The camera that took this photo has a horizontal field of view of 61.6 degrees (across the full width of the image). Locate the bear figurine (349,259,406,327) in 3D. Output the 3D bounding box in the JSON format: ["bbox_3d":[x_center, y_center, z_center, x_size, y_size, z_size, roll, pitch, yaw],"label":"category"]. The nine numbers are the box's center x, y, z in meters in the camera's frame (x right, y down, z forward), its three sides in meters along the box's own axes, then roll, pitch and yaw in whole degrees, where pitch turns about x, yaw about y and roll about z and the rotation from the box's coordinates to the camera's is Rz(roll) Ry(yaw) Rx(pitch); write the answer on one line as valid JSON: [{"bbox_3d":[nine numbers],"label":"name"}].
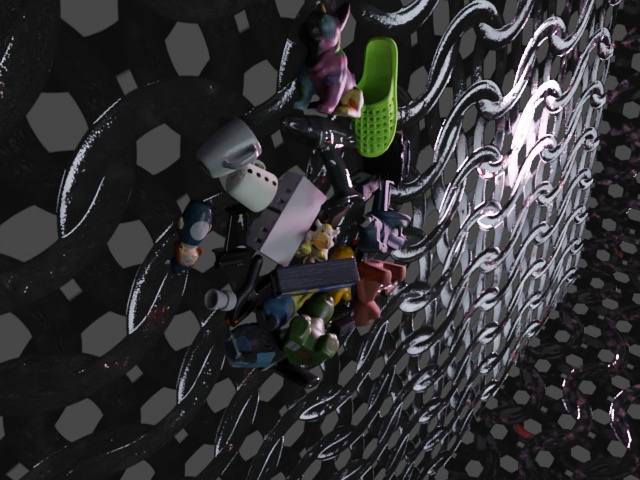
[{"bbox_3d":[0.141,0.155,1.446,0.120,0.132,0.195,-4,104,-52],"label":"bear figurine"}]

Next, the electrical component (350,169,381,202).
[{"bbox_3d":[0.091,-0.130,1.338,0.119,0.075,0.047,-38,135,-37],"label":"electrical component"}]

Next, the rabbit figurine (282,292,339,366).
[{"bbox_3d":[-0.012,0.207,1.263,0.170,0.121,0.159,-64,180,-40],"label":"rabbit figurine"}]

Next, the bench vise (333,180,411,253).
[{"bbox_3d":[0.163,-0.076,1.428,0.223,0.129,0.240,19,74,-43],"label":"bench vise"}]

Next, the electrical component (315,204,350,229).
[{"bbox_3d":[0.031,-0.067,1.330,0.102,0.045,0.078,-38,163,-28],"label":"electrical component"}]

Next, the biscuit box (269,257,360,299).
[{"bbox_3d":[-0.010,0.086,1.219,0.203,0.059,0.063,-6,74,-25],"label":"biscuit box"}]

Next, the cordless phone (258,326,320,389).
[{"bbox_3d":[-0.051,0.294,1.314,0.146,0.184,0.088,-15,116,-45],"label":"cordless phone"}]

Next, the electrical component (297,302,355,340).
[{"bbox_3d":[0.022,0.204,1.392,0.115,0.134,0.058,-22,127,-44],"label":"electrical component"}]

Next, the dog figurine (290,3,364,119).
[{"bbox_3d":[0.025,-0.367,1.105,0.191,0.109,0.219,-7,112,-47],"label":"dog figurine"}]

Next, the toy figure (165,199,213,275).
[{"bbox_3d":[-0.248,-0.001,1.022,0.064,0.058,0.154,17,100,-14],"label":"toy figure"}]

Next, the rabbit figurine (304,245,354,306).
[{"bbox_3d":[0.043,0.093,1.379,0.162,0.122,0.173,78,32,-42],"label":"rabbit figurine"}]

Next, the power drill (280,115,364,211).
[{"bbox_3d":[0.012,-0.169,1.171,0.232,0.086,0.207,-14,82,-54],"label":"power drill"}]

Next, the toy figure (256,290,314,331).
[{"bbox_3d":[-0.087,0.148,1.256,0.089,0.082,0.180,-49,178,39],"label":"toy figure"}]

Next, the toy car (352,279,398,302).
[{"bbox_3d":[0.175,0.148,1.595,0.202,0.053,0.089,-13,136,-46],"label":"toy car"}]

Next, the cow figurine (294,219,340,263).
[{"bbox_3d":[-0.001,-0.003,1.243,0.068,0.167,0.098,31,68,-10],"label":"cow figurine"}]

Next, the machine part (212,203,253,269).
[{"bbox_3d":[-0.179,-0.006,1.115,0.084,0.039,0.138,-2,112,-44],"label":"machine part"}]

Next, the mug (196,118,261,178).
[{"bbox_3d":[-0.168,-0.158,0.995,0.107,0.110,0.080,-37,142,-12],"label":"mug"}]

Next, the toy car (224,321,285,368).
[{"bbox_3d":[-0.161,0.248,1.220,0.103,0.109,0.161,-37,160,28],"label":"toy car"}]

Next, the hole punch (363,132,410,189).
[{"bbox_3d":[0.180,-0.215,1.372,0.092,0.116,0.142,-33,133,-46],"label":"hole punch"}]
